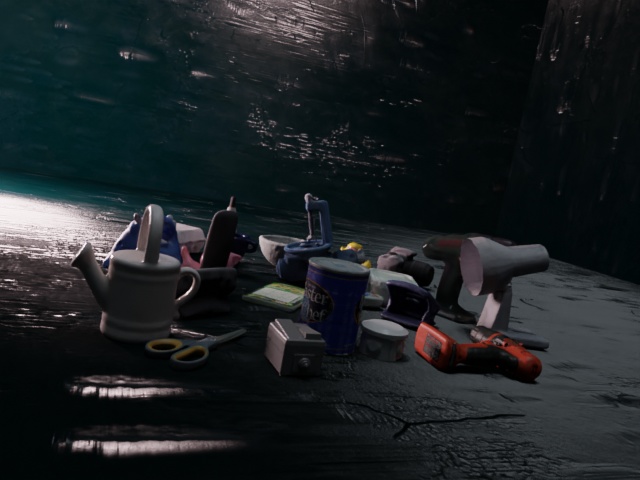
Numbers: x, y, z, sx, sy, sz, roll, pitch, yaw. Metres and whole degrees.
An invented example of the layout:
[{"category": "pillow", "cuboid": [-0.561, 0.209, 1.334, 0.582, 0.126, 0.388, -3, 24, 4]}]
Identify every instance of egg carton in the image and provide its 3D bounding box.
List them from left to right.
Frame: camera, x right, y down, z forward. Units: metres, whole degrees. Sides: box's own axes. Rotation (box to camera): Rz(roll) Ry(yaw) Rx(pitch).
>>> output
[{"category": "egg carton", "cuboid": [-0.372, -0.003, 1.493, 0.107, 0.069, 0.151, 13, 8, 16]}]

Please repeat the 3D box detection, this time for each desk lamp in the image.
[{"category": "desk lamp", "cuboid": [0.387, 0.105, 1.204, 0.203, 0.213, 0.118, 9, 8, -10]}]

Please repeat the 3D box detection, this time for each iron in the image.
[{"category": "iron", "cuboid": [-0.343, 0.006, 1.197, 0.118, 0.141, 0.258, 11, 8, 6]}]

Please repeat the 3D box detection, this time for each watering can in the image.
[{"category": "watering can", "cuboid": [-0.262, 0.043, 0.831, 0.173, 0.194, 0.100, 3, 11, -45]}]

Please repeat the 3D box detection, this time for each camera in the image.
[{"category": "camera", "cuboid": [0.248, 0.079, 1.628, 0.136, 0.101, 0.144, 15, 9, 30]}]

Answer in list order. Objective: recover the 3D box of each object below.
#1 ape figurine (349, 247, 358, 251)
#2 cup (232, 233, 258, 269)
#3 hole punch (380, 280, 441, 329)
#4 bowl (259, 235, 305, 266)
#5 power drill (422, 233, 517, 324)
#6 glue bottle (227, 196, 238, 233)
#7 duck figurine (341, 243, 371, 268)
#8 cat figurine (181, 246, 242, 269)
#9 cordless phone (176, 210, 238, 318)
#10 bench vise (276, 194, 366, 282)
[{"category": "ape figurine", "cuboid": [0.084, 0.065, 1.539, 0.076, 0.092, 0.078, 12, 8, 13]}, {"category": "cup", "cuboid": [-0.205, 0.033, 1.363, 0.117, 0.095, 0.092, 13, 8, 19]}, {"category": "hole punch", "cuboid": [0.192, 0.131, 1.208, 0.108, 0.091, 0.101, 15, 9, 33]}, {"category": "bowl", "cuboid": [-0.089, 0.038, 1.565, 0.167, 0.075, 0.167, 10, 8, -1]}, {"category": "power drill", "cuboid": [0.332, 0.081, 1.326, 0.228, 0.208, 0.076, 17, 10, 42]}, {"category": "glue bottle", "cuboid": [-0.234, -0.026, 1.466, 0.037, 0.173, 0.078, 6, 9, -29]}, {"category": "duck figurine", "cuboid": [0.102, 0.052, 1.684, 0.104, 0.086, 0.078, 13, 8, 16]}, {"category": "cat figurine", "cuboid": [-0.225, 0.048, 1.137, 0.127, 0.118, 0.067, 13, 8, 19]}, {"category": "cordless phone", "cuboid": [-0.208, 0.035, 1.001, 0.093, 0.185, 0.148, 15, 9, 31]}, {"category": "bench vise", "cuboid": [0.008, 0.003, 1.410, 0.208, 0.220, 0.121, 7, 9, -27]}]
